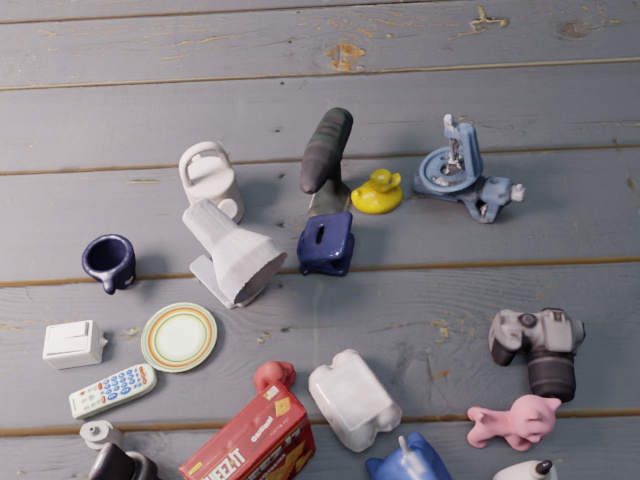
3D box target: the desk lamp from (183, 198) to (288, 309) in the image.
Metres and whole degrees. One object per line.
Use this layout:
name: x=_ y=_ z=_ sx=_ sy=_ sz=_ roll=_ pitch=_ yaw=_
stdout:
desk lamp: x=-0.152 y=0.033 z=0.976 sx=0.202 sy=0.214 sz=0.118 roll=39 pitch=67 yaw=24

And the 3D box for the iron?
iron: x=0.167 y=0.386 z=0.775 sx=0.119 sy=0.141 sz=0.257 roll=-27 pitch=60 yaw=-14

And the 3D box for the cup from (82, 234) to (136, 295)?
cup: x=-0.371 y=0.060 z=1.040 sx=0.091 sy=0.095 sz=0.117 roll=-13 pitch=57 yaw=-5

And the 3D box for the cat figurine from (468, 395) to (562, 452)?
cat figurine: x=0.293 y=0.269 z=0.859 sx=0.127 sy=0.118 sz=0.067 roll=1 pitch=57 yaw=3

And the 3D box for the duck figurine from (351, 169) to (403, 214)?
duck figurine: x=0.113 y=-0.103 z=1.128 sx=0.104 sy=0.086 sz=0.077 roll=-12 pitch=57 yaw=-5

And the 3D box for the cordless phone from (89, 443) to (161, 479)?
cordless phone: x=-0.296 y=0.358 z=0.790 sx=0.094 sy=0.185 sz=0.147 roll=11 pitch=58 yaw=10

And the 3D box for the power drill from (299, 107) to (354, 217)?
power drill: x=0.014 y=-0.125 z=1.074 sx=0.075 sy=0.208 sz=0.230 roll=10 pitch=58 yaw=10

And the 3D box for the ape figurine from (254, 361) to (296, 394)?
ape figurine: x=-0.073 y=0.224 z=0.921 sx=0.078 sy=0.092 sz=0.076 roll=-38 pitch=63 yaw=-20

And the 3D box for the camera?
camera: x=0.355 y=0.185 z=0.921 sx=0.143 sy=0.101 sz=0.137 roll=4 pitch=57 yaw=5

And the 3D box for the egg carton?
egg carton: x=0.053 y=0.253 z=0.910 sx=0.107 sy=0.069 sz=0.150 roll=-31 pitch=61 yaw=-16

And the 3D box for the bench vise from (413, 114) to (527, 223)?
bench vise: x=0.283 y=-0.141 z=1.064 sx=0.207 sy=0.220 sz=0.121 roll=6 pitch=58 yaw=7

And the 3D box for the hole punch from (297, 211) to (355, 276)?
hole punch: x=0.010 y=0.004 z=1.060 sx=0.101 sy=0.091 sz=0.108 roll=8 pitch=58 yaw=8

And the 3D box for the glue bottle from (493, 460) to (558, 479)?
glue bottle: x=0.291 y=0.328 z=0.788 sx=0.078 sy=0.173 sz=0.037 roll=-3 pitch=57 yaw=1

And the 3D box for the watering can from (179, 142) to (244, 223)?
watering can: x=-0.201 y=-0.105 z=1.080 sx=0.172 sy=0.194 sz=0.101 roll=33 pitch=64 yaw=22
